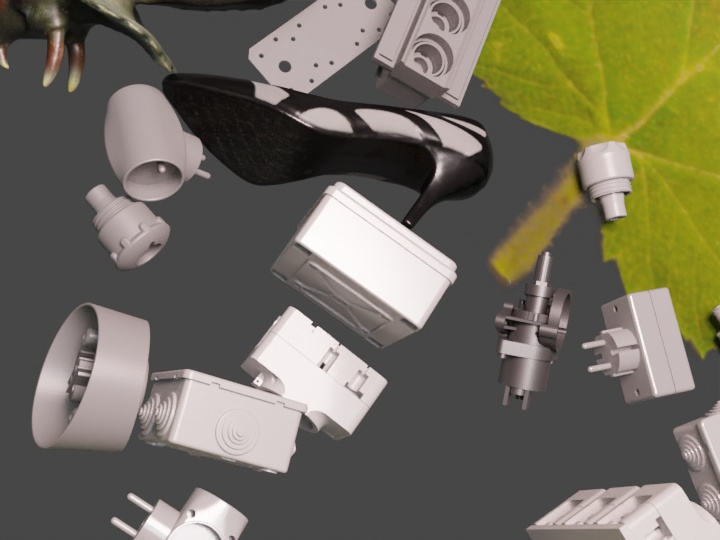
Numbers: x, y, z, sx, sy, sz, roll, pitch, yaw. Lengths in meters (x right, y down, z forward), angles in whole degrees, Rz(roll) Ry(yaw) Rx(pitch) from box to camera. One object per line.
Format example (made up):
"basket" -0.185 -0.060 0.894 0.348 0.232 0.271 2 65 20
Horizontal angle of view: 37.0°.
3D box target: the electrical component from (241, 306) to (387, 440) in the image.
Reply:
"electrical component" -0.036 0.079 0.776 0.089 0.050 0.055 38 69 -4

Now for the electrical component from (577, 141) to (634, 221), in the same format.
"electrical component" 0.206 -0.072 0.890 0.043 0.043 0.062 -7 79 -18

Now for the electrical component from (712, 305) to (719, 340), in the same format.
"electrical component" 0.317 0.055 0.890 0.043 0.043 0.062 -34 86 -21

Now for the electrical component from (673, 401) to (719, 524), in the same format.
"electrical component" 0.310 0.151 0.859 0.100 0.048 0.099 -17 81 -20

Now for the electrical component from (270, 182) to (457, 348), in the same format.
"electrical component" 0.000 0.000 0.777 0.109 0.109 0.056 35 72 -5

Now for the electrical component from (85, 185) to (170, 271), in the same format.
"electrical component" -0.171 -0.034 0.771 0.048 0.048 0.062 -39 81 -21

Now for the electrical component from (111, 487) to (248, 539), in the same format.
"electrical component" -0.129 0.181 0.726 0.079 0.044 0.077 35 69 -5

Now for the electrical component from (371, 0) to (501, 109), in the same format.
"electrical component" 0.060 -0.195 0.866 0.079 0.063 0.121 27 70 -15

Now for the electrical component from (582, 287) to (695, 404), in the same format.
"electrical component" 0.212 0.064 0.854 0.076 0.047 0.083 -9 79 -18

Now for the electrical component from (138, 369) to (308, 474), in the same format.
"electrical component" -0.095 0.103 0.727 0.100 0.100 0.048 20 75 -22

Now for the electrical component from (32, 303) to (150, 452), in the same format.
"electrical component" -0.177 0.073 0.715 0.064 0.099 0.099 13 73 -19

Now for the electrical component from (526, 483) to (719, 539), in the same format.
"electrical component" 0.193 0.203 0.757 0.062 0.150 0.089 -30 86 -20

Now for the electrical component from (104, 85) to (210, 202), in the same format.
"electrical component" -0.143 -0.087 0.787 0.079 0.043 0.077 20 39 -43
